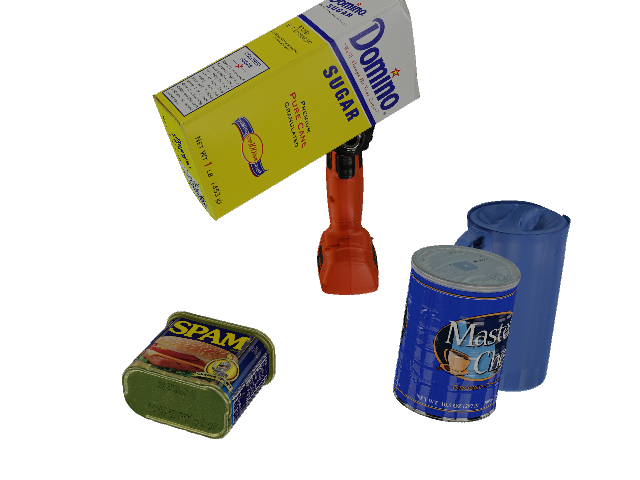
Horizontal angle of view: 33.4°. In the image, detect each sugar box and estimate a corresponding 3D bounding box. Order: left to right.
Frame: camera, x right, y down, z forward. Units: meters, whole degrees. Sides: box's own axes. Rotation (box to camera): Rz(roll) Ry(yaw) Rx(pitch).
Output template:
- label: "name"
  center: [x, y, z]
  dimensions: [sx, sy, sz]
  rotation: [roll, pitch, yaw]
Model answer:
- label: "sugar box"
  center: [-0.017, -0.096, 0.716]
  dimensions: [0.176, 0.093, 0.048]
  rotation: [-31, 51, -13]

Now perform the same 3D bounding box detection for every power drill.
- label: "power drill"
  center: [0.024, -0.050, 0.950]
  dimensions: [0.057, 0.188, 0.184]
  rotation: [0, 21, 1]

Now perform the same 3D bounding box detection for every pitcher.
- label: "pitcher"
  center: [0.249, 0.077, 1.429]
  dimensions: [0.149, 0.243, 0.145]
  rotation: [4, 21, 9]

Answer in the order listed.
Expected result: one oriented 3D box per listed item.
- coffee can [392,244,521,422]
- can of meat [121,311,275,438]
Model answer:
- label: "coffee can"
  center: [0.129, 0.087, 1.021]
  dimensions: [0.103, 0.140, 0.103]
  rotation: [6, 20, -2]
- label: "can of meat"
  center: [-0.100, 0.110, 0.874]
  dimensions: [0.102, 0.057, 0.083]
  rotation: [12, 32, 18]
